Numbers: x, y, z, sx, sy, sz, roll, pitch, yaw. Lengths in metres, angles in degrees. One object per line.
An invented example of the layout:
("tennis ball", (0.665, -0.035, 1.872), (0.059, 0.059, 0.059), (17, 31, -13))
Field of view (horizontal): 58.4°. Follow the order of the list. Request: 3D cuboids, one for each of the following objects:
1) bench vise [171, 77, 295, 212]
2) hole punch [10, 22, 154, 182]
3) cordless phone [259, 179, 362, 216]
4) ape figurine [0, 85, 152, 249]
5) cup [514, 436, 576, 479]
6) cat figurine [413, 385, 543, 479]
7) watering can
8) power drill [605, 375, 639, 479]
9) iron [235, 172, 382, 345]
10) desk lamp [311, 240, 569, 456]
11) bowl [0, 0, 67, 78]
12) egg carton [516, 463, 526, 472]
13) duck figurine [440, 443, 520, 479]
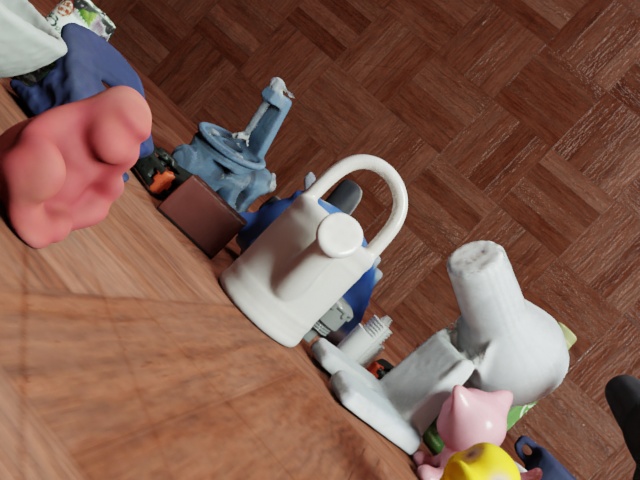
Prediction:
("bench vise", (-0.120, -0.156, 0.936), (0.121, 0.219, 0.208), (44, 2, 12))
("hole punch", (-0.198, -0.122, 0.519), (0.101, 0.091, 0.109), (45, 2, 27))
("cordless phone", (-0.022, -0.036, 0.926), (0.147, 0.185, 0.094), (46, 2, 40))
("ape figurine", (-0.131, -0.047, 0.315), (0.076, 0.092, 0.078), (45, 2, 29))
("cup", (0.305, 0.348, 0.811), (0.117, 0.095, 0.092), (45, 2, 31))
("cat figurine", (0.153, 0.199, 0.546), (0.128, 0.117, 0.067), (44, 2, 3))
("watering can", (0.007, 0.004, 0.548), (0.101, 0.194, 0.172), (43, 2, -25))
("power drill", (0.247, 0.232, 0.443), (0.076, 0.208, 0.229), (43, 2, -24))
("iron", (0.008, 0.032, 0.742), (0.259, 0.141, 0.118), (43, 2, -37))
("desk lamp", (0.138, 0.115, 0.597), (0.204, 0.213, 0.117), (43, 2, -32))
("bowl", (-0.258, -0.161, 0.374), (0.167, 0.074, 0.167), (44, 2, -1))
("egg carton", (0.218, 0.293, 0.585), (0.108, 0.069, 0.150), (42, 3, -40))
("duck figurine", (0.096, 0.174, 0.377), (0.077, 0.086, 0.105), (46, 3, 43))
